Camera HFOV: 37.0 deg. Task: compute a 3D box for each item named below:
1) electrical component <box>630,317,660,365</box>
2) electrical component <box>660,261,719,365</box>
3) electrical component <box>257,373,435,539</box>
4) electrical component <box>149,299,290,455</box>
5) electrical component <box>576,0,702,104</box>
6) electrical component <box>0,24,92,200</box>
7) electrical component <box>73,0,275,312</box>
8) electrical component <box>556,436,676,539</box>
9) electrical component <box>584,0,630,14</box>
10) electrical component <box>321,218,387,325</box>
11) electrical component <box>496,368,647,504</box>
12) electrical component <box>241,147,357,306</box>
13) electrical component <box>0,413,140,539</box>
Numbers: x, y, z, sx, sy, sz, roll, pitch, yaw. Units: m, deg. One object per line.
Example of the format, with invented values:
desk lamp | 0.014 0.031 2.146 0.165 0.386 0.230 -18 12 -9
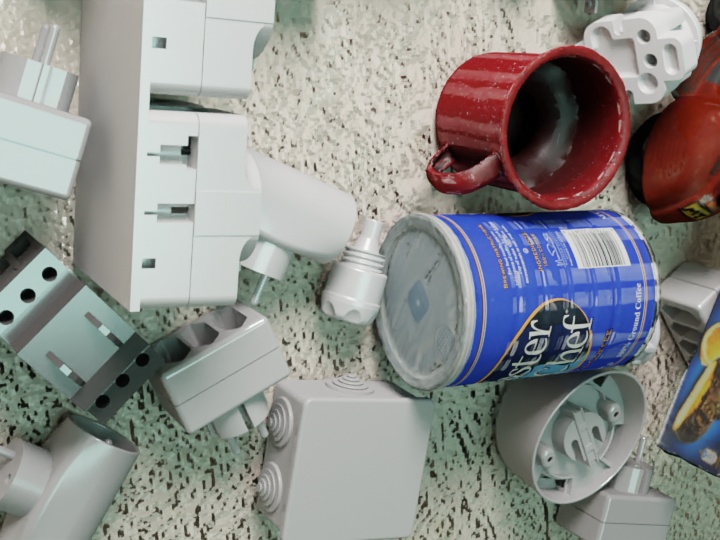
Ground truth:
electrical component | 0.168 0.040 0.731 0.062 0.048 0.048 2 101 -22
electrical component | 0.267 0.028 0.778 0.076 0.047 0.083 -41 118 -14
electrical component | -0.010 0.112 0.647 0.100 0.048 0.099 5 100 -29
electrical component | -0.075 0.068 0.602 0.066 0.047 0.076 -30 115 -19
electrical component | 0.179 -0.139 0.678 0.057 0.078 0.058 -34 118 -41
electrical component | -0.157 -0.080 0.510 0.047 0.066 0.076 15 94 -31
electrical component | -0.093 -0.084 0.521 0.060 0.105 0.186 -1 103 -29
electrical component | 0.186 0.154 0.766 0.066 0.047 0.076 10 96 -29
electrical component | 0.154 -0.192 0.665 0.055 0.048 0.066 -2 103 -21
electrical component | 0.000 0.000 0.634 0.035 0.035 0.061 16 92 -31
electrical component | 0.142 0.106 0.719 0.099 0.064 0.099 -7 105 -27
electrical component | -0.052 -0.020 0.595 0.077 0.043 0.079 23 91 -31
electrical component | -0.168 0.112 0.563 0.079 0.044 0.077 31 86 -31
